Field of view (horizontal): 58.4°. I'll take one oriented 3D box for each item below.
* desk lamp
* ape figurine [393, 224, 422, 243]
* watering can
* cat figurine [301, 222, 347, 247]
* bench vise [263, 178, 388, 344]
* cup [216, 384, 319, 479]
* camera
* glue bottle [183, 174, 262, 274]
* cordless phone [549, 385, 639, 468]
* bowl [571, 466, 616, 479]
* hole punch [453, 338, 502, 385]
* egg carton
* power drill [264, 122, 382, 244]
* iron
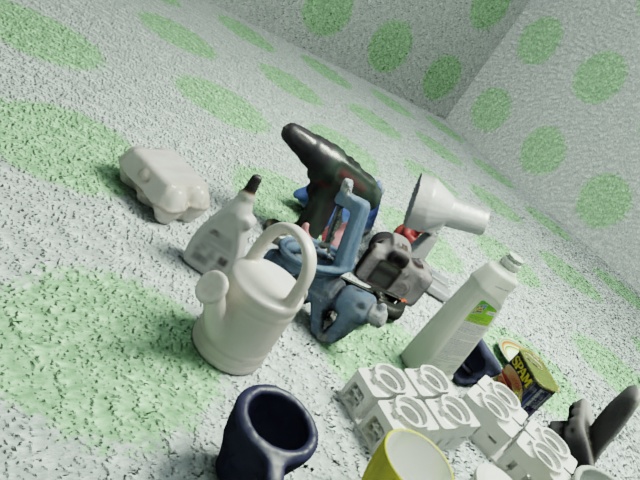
[{"bbox_3d":[0.247,-0.012,1.229,0.203,0.213,0.118,32,24,-5],"label":"desk lamp"},{"bbox_3d":[0.221,-0.020,1.361,0.076,0.092,0.078,45,26,22],"label":"ape figurine"},{"bbox_3d":[-0.074,0.066,0.693,0.101,0.194,0.173,38,24,9],"label":"watering can"},{"bbox_3d":[0.009,0.004,1.012,0.128,0.117,0.067,18,29,-33],"label":"cat figurine"},{"bbox_3d":[0.034,0.030,0.867,0.207,0.219,0.121,34,24,0],"label":"bench vise"},{"bbox_3d":[-0.061,0.214,0.557,0.092,0.095,0.117,26,25,-18],"label":"cup"},{"bbox_3d":[0.152,0.038,1.153,0.143,0.100,0.137,29,24,-12],"label":"camera"},{"bbox_3d":[-0.127,-0.022,0.816,0.078,0.173,0.037,34,24,-1],"label":"glue bottle"},{"bbox_3d":[0.475,0.305,0.963,0.094,0.185,0.148,39,24,12],"label":"cordless phone"},{"bbox_3d":[0.410,0.414,0.812,0.168,0.074,0.167,28,25,-14],"label":"bowl"},{"bbox_3d":[0.273,0.196,1.024,0.101,0.091,0.108,14,31,-39],"label":"hole punch"},{"bbox_3d":[-0.250,-0.091,0.916,0.150,0.069,0.107,44,25,20],"label":"egg carton"},{"bbox_3d":[-0.011,-0.081,1.031,0.230,0.208,0.075,21,27,-28],"label":"power drill"},{"bbox_3d":[0.072,-0.091,1.240,0.259,0.141,0.118,3,39,-50],"label":"iron"}]
